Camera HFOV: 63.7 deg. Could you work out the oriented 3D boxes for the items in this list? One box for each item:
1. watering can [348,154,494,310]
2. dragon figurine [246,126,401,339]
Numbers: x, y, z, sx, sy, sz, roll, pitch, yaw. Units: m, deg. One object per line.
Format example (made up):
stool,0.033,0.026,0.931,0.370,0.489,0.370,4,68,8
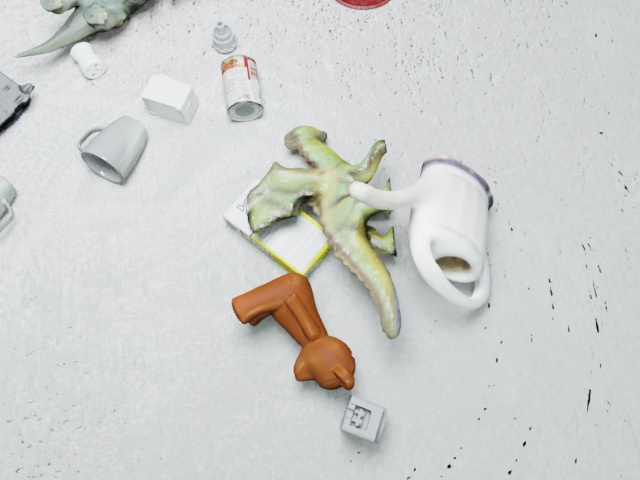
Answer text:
watering can,0.176,-0.041,0.782,0.103,0.343,0.229,-17,43,40
dragon figurine,0.003,-0.042,0.829,0.243,0.119,0.420,-1,56,3
